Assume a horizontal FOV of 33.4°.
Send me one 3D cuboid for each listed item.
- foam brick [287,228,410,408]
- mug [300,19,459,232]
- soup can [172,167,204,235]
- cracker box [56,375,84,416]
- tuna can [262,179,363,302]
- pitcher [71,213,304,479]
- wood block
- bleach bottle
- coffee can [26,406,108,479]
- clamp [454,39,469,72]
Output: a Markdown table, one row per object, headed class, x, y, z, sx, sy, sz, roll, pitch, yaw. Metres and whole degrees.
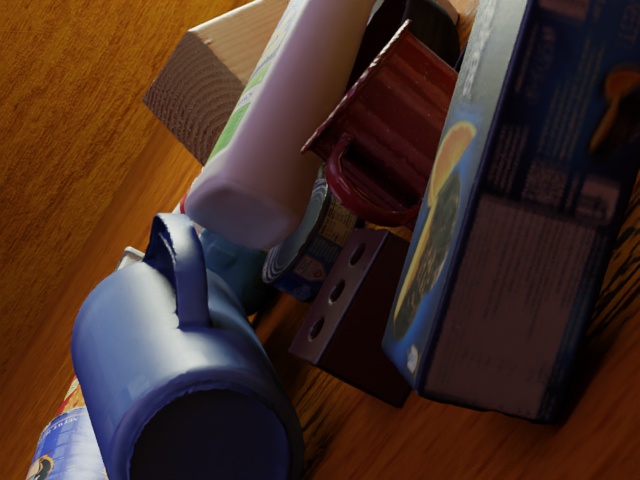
| class | x | y | z | sx | sy | sz | roll | pitch | yaw |
| --- | --- | --- | --- | --- | --- | --- | --- | --- | --- |
| foam brick | 0.029 | 0.038 | 0.549 | 0.078 | 0.051 | 0.053 | -61 | 15 | -7 |
| mug | 0.044 | -0.051 | 0.571 | 0.093 | 0.081 | 0.117 | -46 | 6 | 45 |
| soup can | -0.116 | -0.024 | 1.110 | 0.102 | 0.068 | 0.068 | -51 | 17 | 34 |
| cracker box | -0.190 | 0.159 | 0.996 | 0.214 | 0.072 | 0.164 | -43 | 22 | 45 |
| tuna can | -0.005 | 0.001 | 0.764 | 0.086 | 0.033 | 0.086 | -53 | 16 | 23 |
| pitcher | -0.088 | 0.088 | 0.680 | 0.145 | 0.149 | 0.243 | -43 | 18 | -4 |
| wood block | -0.043 | -0.147 | 0.916 | 0.090 | 0.091 | 0.205 | -46 | -4 | 39 |
| bleach bottle | -0.007 | -0.122 | 0.706 | 0.103 | 0.068 | 0.250 | -33 | 33 | 66 |
| coffee can | -0.177 | 0.206 | 0.806 | 0.103 | 0.102 | 0.140 | -55 | 15 | 19 |
| clamp | 0.129 | -0.175 | 0.604 | 0.210 | 0.036 | 0.164 | -61 | -4 | -16 |
